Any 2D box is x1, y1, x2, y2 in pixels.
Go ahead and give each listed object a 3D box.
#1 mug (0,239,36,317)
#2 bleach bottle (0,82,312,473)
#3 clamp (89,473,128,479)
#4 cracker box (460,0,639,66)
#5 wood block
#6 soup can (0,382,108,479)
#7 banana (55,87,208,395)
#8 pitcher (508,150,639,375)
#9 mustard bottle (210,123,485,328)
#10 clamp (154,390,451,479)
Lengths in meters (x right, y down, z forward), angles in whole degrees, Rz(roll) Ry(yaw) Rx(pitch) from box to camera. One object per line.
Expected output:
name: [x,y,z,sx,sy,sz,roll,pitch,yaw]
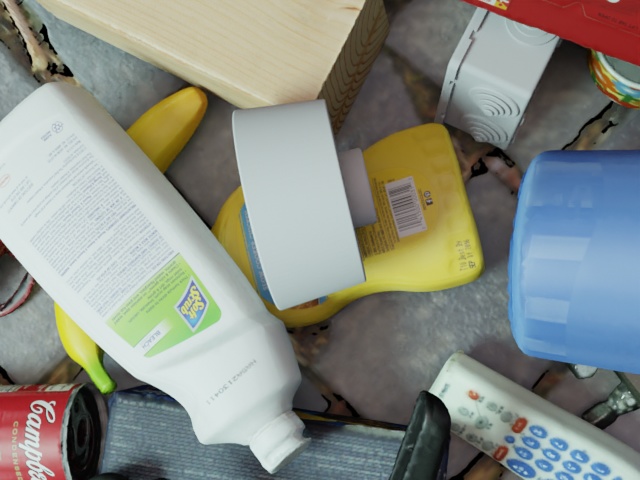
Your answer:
mug: [-0.236,0.010,0.672,0.117,0.093,0.081,31,101,-27]
bleach bottle: [-0.099,0.030,0.604,0.103,0.068,0.251,-44,74,11]
clamp: [-0.168,0.177,0.634,0.171,0.039,0.120,1,123,11]
cracker box: [0.180,-0.198,0.570,0.164,0.072,0.213,20,61,0]
wood block: [-0.071,-0.145,0.653,0.206,0.090,0.091,27,89,11]
soup can: [-0.189,0.122,0.656,0.102,0.068,0.068,-3,83,10]
banana: [-0.126,-0.006,0.672,0.070,0.037,0.198,15,86,18]
pitcher: [0.222,0.007,0.523,0.243,0.149,0.145,5,105,19]
mustard bottle: [-0.004,0.001,0.641,0.192,0.058,0.096,-16,80,8]
clamp: [0.011,0.180,0.574,0.165,0.036,0.210,-14,118,11]
